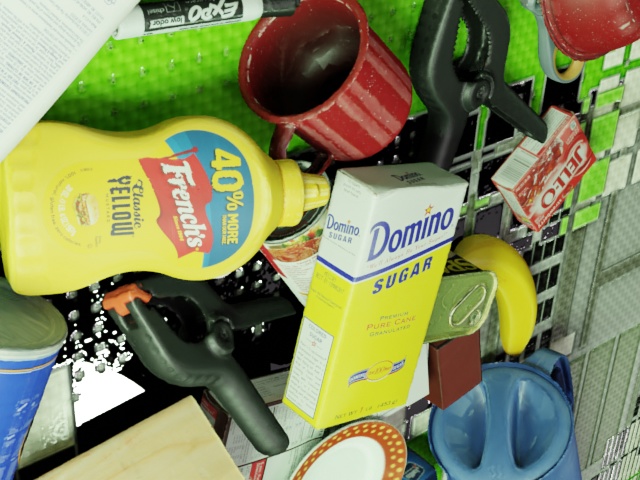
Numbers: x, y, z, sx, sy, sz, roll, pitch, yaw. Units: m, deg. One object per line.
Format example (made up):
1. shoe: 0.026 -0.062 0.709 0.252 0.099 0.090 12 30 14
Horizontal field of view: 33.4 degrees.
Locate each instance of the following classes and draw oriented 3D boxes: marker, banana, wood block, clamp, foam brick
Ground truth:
1. marker: -0.065 -0.135 0.631 0.120 0.020 0.020 -14 125 -28
2. banana: 0.161 0.044 0.966 0.070 0.037 0.197 -39 138 8
3. wood block: -0.155 0.199 0.695 0.205 0.090 0.091 -26 161 -30
4. clamp: -0.072 0.062 0.731 0.039 0.120 0.171 -24 132 28
5. clamp: 0.104 -0.107 0.809 0.164 0.036 0.210 -42 138 -19
6. foam brick: 0.105 0.098 0.931 0.051 0.053 0.078 -32 134 -26

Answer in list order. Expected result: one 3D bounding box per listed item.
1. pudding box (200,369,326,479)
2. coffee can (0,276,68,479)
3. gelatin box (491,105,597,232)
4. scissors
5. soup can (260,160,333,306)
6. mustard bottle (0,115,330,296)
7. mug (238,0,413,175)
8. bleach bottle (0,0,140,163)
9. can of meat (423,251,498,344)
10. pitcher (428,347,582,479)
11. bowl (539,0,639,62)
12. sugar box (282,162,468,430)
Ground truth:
1. pudding box: -0.045 0.151 0.833 0.113 0.039 0.090 -9 122 -42
2. coffee can: -0.211 0.096 0.589 0.102 0.103 0.140 8 109 -46
3. gelatin box: 0.198 -0.062 0.934 0.089 0.030 0.073 -50 139 -6
4. scissors: 0.169 -0.172 0.846 0.201 0.016 0.096 -8 118 -41
5. soup can: -0.005 0.001 0.751 0.068 0.069 0.102 -47 139 -11
6. mustard bottle: -0.086 -0.023 0.619 0.191 0.058 0.096 -4 97 -21
7. mug: 0.003 -0.090 0.681 0.081 0.093 0.117 33 75 -54
8. bleach bottle: -0.196 -0.072 0.525 0.251 0.068 0.102 -49 123 -1
9. can of meat: 0.074 0.035 0.836 0.101 0.084 0.057 -5 118 -42
10. pitcher: 0.203 0.226 1.058 0.149 0.145 0.242 -20 140 7
11. bowl: 0.242 -0.217 0.839 0.161 0.055 0.162 -18 118 -38
12. sugar box: 0.037 0.037 0.727 0.093 0.048 0.176 -8 122 -42
